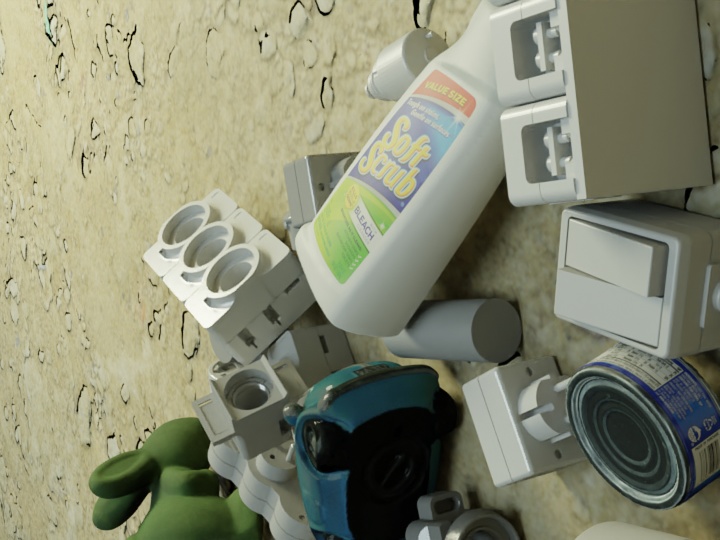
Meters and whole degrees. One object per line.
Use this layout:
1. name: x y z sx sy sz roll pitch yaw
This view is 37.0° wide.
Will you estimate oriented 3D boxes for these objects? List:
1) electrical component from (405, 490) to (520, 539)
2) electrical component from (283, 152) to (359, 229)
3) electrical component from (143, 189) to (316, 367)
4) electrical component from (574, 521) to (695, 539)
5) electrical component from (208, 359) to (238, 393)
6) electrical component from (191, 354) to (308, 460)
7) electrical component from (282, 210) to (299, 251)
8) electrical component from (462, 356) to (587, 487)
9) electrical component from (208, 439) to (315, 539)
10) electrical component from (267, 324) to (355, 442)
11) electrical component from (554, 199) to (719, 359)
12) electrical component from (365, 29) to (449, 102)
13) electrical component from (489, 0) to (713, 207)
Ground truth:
1. electrical component: 0.070 0.186 0.707 0.057 0.058 0.078 -20 79 60
2. electrical component: -0.006 -0.061 0.764 0.077 0.066 0.047 -13 86 58
3. electrical component: -0.111 0.000 0.898 0.150 0.089 0.061 38 170 51
4. electrical component: 0.149 0.183 0.538 0.060 0.108 0.108 -9 89 52
5. electrical component: -0.110 0.110 0.977 0.055 0.055 0.047 31 126 51
6. electrical component: -0.079 0.105 0.806 0.042 0.081 0.063 54 161 37
7. electrical component: -0.032 -0.021 0.835 0.048 0.048 0.062 1 104 58
8. electrical component: 0.108 0.084 0.633 0.077 0.047 0.065 -39 64 54
9. electrical component: -0.070 0.165 0.907 0.138 0.052 0.073 42 132 27
10. electrical component: -0.036 0.094 0.854 0.050 0.056 0.089 -44 60 52
11. electrical component: 0.147 0.004 0.540 0.096 0.061 0.061 23 116 54
12. electrical component: 0.028 -0.132 0.718 0.078 0.040 0.040 -18 81 58
13. electrical component: 0.116 -0.111 0.538 0.062 0.089 0.150 -3 94 58
